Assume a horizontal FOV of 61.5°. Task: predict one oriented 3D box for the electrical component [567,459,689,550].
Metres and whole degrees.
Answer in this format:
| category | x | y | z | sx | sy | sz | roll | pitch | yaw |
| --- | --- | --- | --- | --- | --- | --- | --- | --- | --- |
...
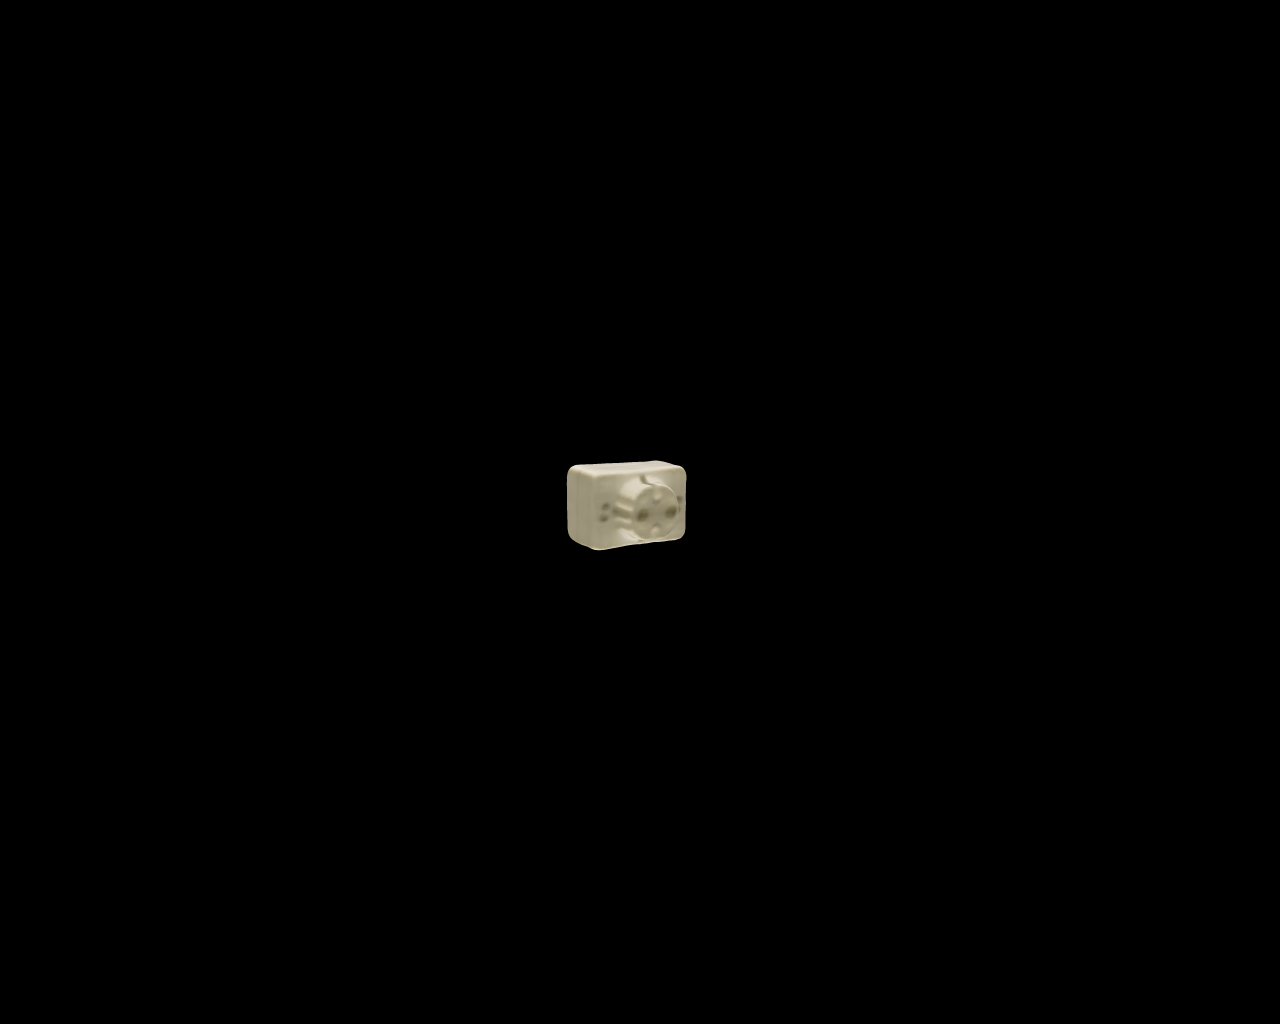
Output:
| category | x | y | z | sx | sy | sz | roll | pitch | yaw |
| --- | --- | --- | --- | --- | --- | --- | --- | --- | --- |
| electrical component | 0.001 | -0.003 | 0.650 | 0.066 | 0.047 | 0.077 | -5 | 12 | -28 |
